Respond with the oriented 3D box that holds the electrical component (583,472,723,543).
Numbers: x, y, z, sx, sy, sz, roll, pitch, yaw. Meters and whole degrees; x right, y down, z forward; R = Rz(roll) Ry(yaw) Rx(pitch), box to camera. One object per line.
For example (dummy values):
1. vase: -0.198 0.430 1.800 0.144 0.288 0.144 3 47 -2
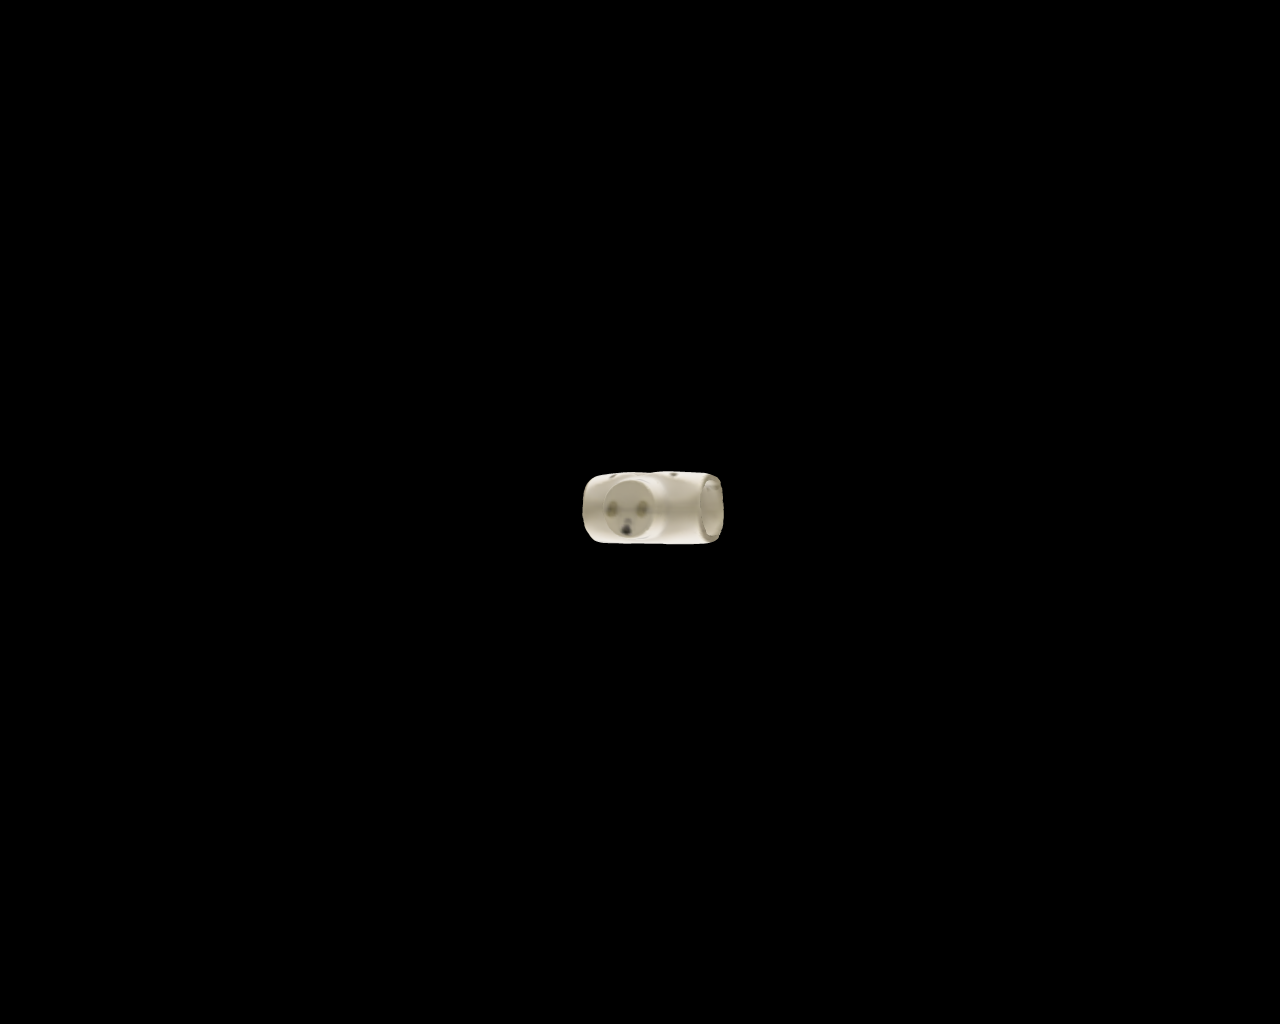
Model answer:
1. electrical component: 0.001 -0.003 0.650 0.077 0.043 0.079 0 0 25
